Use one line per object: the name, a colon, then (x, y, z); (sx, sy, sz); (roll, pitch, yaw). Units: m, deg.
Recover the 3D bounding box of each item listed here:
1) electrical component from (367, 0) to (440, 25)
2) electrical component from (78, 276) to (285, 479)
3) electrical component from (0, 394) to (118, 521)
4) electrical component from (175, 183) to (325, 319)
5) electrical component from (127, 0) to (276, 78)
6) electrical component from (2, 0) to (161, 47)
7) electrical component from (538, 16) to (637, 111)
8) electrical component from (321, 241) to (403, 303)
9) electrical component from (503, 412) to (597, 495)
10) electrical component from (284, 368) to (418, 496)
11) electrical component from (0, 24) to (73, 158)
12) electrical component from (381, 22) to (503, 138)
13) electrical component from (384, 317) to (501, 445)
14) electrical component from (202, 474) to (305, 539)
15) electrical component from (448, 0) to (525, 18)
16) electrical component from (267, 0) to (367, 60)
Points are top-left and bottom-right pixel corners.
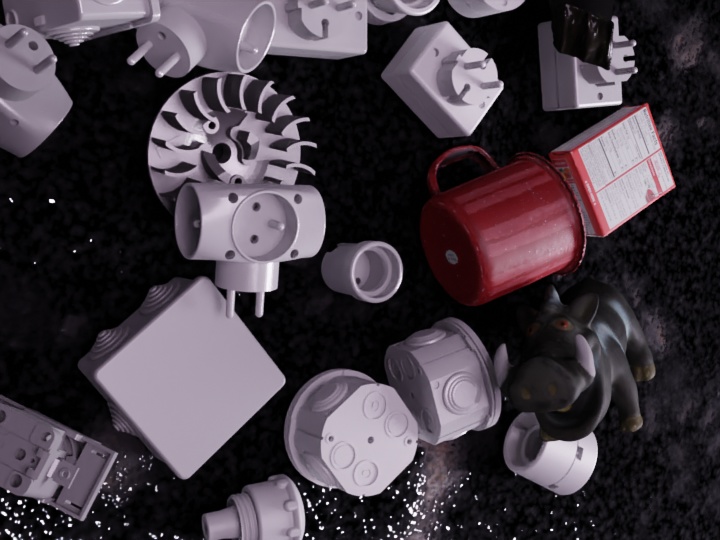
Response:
electrical component: (0.022, -0.186, 0.707); (0.045, 0.055, 0.045); (-2, 95, -30)
electrical component: (-0.109, 0.062, 0.652); (0.100, 0.048, 0.099); (-44, 113, -21)
electrical component: (-0.183, 0.101, 0.596); (0.081, 0.063, 0.042); (23, 78, 13)
electrical component: (-0.065, -0.011, 0.625); (0.077, 0.044, 0.079); (-1, 102, -30)
electrical component: (-0.101, -0.137, 0.616); (0.079, 0.077, 0.043); (-54, 162, -35)
electrical component: (-0.157, -0.171, 0.579); (0.048, 0.100, 0.099); (-15, 101, -42)
electrical component: (0.174, -0.153, 0.788); (0.047, 0.077, 0.065); (-9, 99, -30)
electrical component: (0.000, 0.000, 0.713); (0.040, 0.046, 0.040); (-2, 95, -30)
electrical component: (0.141, 0.134, 0.802); (0.047, 0.055, 0.055); (26, 81, -26)
electrical component: (-0.006, 0.108, 0.715); (0.080, 0.051, 0.080); (-2, 95, -30)
electrical component: (-0.189, -0.107, 0.576); (0.077, 0.079, 0.043); (44, 52, -25)
electrical component: (0.066, -0.129, 0.725); (0.066, 0.077, 0.047); (43, 73, -26)
electrical component: (0.056, 0.077, 0.734); (0.051, 0.080, 0.080); (-19, 103, -22)
electrical component: (-0.069, 0.158, 0.687); (0.062, 0.048, 0.048); (-7, 97, -23)
electrical component: (0.064, -0.222, 0.719); (0.138, 0.074, 0.052); (28, 80, -29)
electrical component: (-0.030, -0.160, 0.667); (0.083, 0.076, 0.047); (-2, 95, -30)
